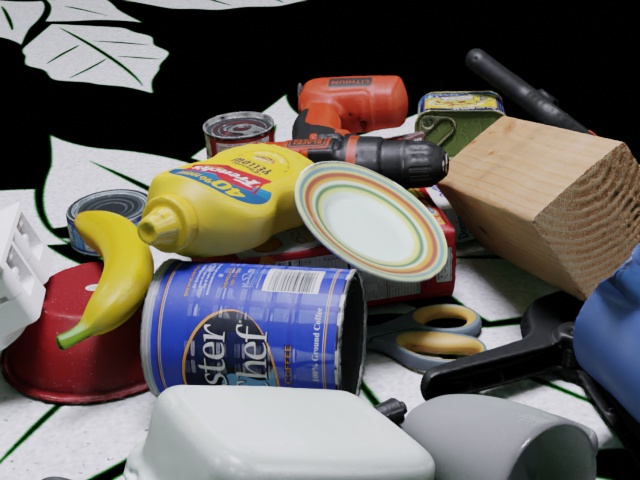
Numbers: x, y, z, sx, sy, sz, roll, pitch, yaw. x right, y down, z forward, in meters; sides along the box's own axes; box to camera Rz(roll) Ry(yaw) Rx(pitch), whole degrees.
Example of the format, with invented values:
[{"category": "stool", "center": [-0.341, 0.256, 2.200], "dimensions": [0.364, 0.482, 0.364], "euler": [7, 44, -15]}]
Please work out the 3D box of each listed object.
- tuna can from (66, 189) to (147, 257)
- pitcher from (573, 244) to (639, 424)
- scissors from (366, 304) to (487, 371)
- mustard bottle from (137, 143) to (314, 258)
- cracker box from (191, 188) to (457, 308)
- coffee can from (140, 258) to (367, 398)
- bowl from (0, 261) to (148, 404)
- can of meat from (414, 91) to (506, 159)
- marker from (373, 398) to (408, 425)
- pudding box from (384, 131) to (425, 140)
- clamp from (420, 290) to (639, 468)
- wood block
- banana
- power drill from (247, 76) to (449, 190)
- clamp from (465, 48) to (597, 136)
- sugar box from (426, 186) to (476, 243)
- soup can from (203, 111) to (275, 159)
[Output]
[{"category": "tuna can", "center": [-0.200, -0.018, 1.028], "dimensions": [0.086, 0.034, 0.086], "euler": [-3, 27, 1]}, {"category": "pitcher", "center": [0.270, 0.106, 0.606], "dimensions": [0.149, 0.145, 0.243], "euler": [-13, 40, -19]}, {"category": "scissors", "center": [0.040, 0.068, 0.846], "dimensions": [0.202, 0.016, 0.096], "euler": [10, 28, 24]}, {"category": "mustard bottle", "center": [-0.074, -0.027, 0.803], "dimensions": [0.096, 0.058, 0.191], "euler": [23, 24, 21]}, {"category": "cracker box", "center": [-0.006, 0.001, 0.925], "dimensions": [0.213, 0.072, 0.164], "euler": [-8, 26, -7]}, {"category": "coffee can", "center": [-0.044, 0.068, 0.760], "dimensions": [0.140, 0.103, 0.102], "euler": [3, 27, 12]}, {"category": "bowl", "center": [-0.175, 0.061, 0.844], "dimensions": [0.162, 0.055, 0.162], "euler": [-3, 26, 1]}, {"category": "can of meat", "center": [0.156, -0.128, 1.178], "dimensions": [0.102, 0.057, 0.084], "euler": [0, 25, 7]}, {"category": "marker", "center": [0.006, 0.132, 0.718], "dimensions": [0.121, 0.020, 0.020], "euler": [-17, 30, -25]}, {"category": "pudding box", "center": [0.042, -0.075, 1.068], "dimensions": [0.089, 0.039, 0.114], "euler": [-21, 8, -33]}, {"category": "clamp", "center": [0.173, 0.082, 0.773], "dimensions": [0.165, 0.036, 0.209], "euler": [12, 29, 17]}, {"category": "wood block", "center": [0.181, -0.030, 0.860], "dimensions": [0.090, 0.090, 0.206], "euler": [-40, 18, -4]}, {"category": "banana", "center": [-0.162, 0.018, 0.823], "dimensions": [0.069, 0.037, 0.198], "euler": [-5, 26, -5]}, {"category": "power drill", "center": [0.031, -0.094, 0.961], "dimensions": [0.184, 0.057, 0.187], "euler": [1, 26, 13]}, {"category": "clamp", "center": [0.232, -0.151, 1.167], "dimensions": [0.120, 0.039, 0.172], "euler": [14, 24, -45]}, {"category": "sugar box", "center": [0.177, -0.047, 1.025], "dimensions": [0.176, 0.048, 0.093], "euler": [-16, 27, -15]}, {"category": "soup can", "center": [-0.074, -0.064, 1.028], "dimensions": [0.068, 0.102, 0.068], "euler": [-3, 27, 1]}]
